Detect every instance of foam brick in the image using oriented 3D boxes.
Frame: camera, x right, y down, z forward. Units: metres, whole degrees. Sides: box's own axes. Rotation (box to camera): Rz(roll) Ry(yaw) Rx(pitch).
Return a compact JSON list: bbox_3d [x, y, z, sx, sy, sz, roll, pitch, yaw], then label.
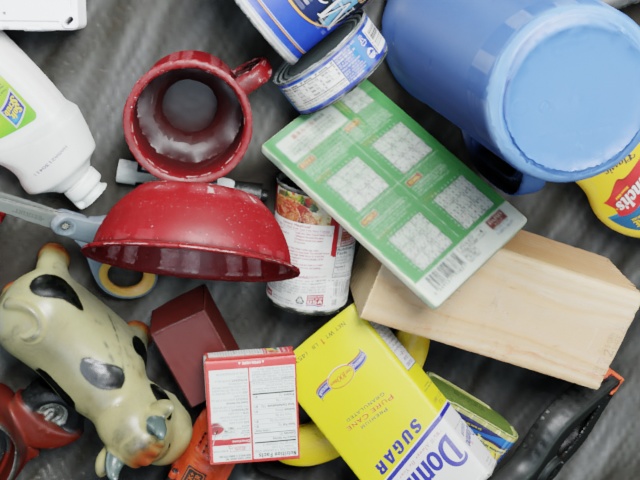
[{"bbox_3d":[-0.101,0.088,0.883,0.051,0.053,0.078,-24,110,4],"label":"foam brick"}]

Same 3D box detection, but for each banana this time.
[{"bbox_3d":[0.028,0.140,0.921,0.198,0.037,0.069,-36,109,9],"label":"banana"}]

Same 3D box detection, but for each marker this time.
[{"bbox_3d":[-0.101,-0.045,0.853,0.121,0.020,0.020,10,109,-8],"label":"marker"}]

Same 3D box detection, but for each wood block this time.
[{"bbox_3d":[0.138,0.037,0.864,0.206,0.091,0.090,18,107,-10],"label":"wood block"}]

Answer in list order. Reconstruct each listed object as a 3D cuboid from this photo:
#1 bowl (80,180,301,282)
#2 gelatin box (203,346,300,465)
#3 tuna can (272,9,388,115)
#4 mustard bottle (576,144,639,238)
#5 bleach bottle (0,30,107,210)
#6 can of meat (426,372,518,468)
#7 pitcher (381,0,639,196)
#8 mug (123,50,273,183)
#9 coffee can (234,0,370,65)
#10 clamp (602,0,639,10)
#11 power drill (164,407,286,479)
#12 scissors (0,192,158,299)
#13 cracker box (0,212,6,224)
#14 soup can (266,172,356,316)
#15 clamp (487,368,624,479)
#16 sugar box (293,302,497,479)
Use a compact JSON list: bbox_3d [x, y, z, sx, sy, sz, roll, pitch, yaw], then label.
[{"bbox_3d":[-0.092,-0.007,0.789,0.162,0.162,0.055,7,81,-7],"label":"bowl"},{"bbox_3d":[-0.055,0.133,0.854,0.073,0.030,0.089,-3,100,-8],"label":"gelatin box"},{"bbox_3d":[0.008,-0.132,0.795,0.086,0.086,0.033,-37,110,9],"label":"tuna can"},{"bbox_3d":[0.252,-0.056,0.855,0.191,0.058,0.096,41,119,-18],"label":"mustard bottle"},{"bbox_3d":[-0.265,-0.113,0.794,0.103,0.068,0.250,-37,112,17],"label":"bleach bottle"},{"bbox_3d":[0.109,0.175,0.930,0.102,0.057,0.084,31,102,-15],"label":"can of meat"},{"bbox_3d":[0.132,-0.114,0.728,0.149,0.243,0.145,35,102,-20],"label":"pitcher"},{"bbox_3d":[-0.088,-0.103,0.800,0.117,0.081,0.093,-33,109,7],"label":"mug"},{"bbox_3d":[0.002,-0.208,0.758,0.140,0.103,0.102,-38,108,9],"label":"coffee can"},{"bbox_3d":[0.266,-0.198,0.819,0.120,0.039,0.172,25,107,-17],"label":"clamp"},{"bbox_3d":[-0.056,0.253,0.921,0.187,0.057,0.185,29,114,3],"label":"power drill"},{"bbox_3d":[-0.196,0.003,0.828,0.201,0.016,0.096,4,123,-29],"label":"scissors"},{"bbox_3d":[-0.370,-0.036,0.804,0.164,0.072,0.213,-41,109,15],"label":"cracker box"},{"bbox_3d":[-0.006,0.001,0.851,0.068,0.068,0.102,4,110,-6],"label":"soup can"},{"bbox_3d":[0.181,0.192,0.916,0.036,0.164,0.210,40,99,29],"label":"clamp"},{"bbox_3d":[0.053,0.144,0.873,0.093,0.048,0.176,-41,83,18],"label":"sugar box"}]
